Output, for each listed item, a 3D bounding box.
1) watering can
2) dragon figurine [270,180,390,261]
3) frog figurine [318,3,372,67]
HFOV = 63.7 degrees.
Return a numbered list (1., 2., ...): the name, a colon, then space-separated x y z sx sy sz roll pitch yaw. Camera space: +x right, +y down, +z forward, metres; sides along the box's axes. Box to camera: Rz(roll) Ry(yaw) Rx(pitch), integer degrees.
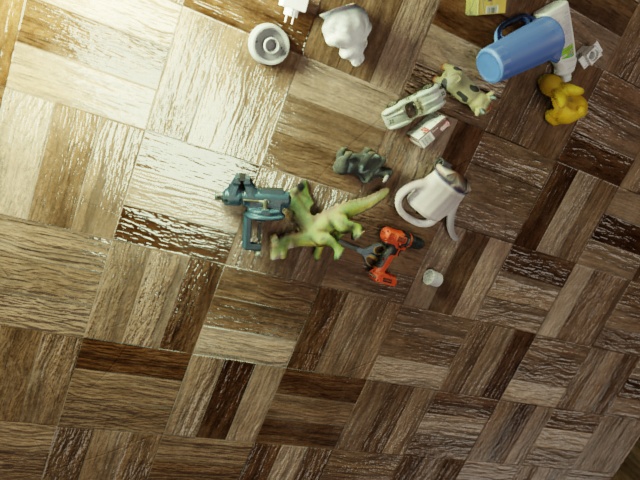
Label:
1. watering can: 0.399 -0.119 1.678 0.345 0.106 0.221 24 121 -34
2. dragon figurine: 0.005 -0.080 1.580 0.240 0.123 0.412 43 85 -19
3. frog figurine: 0.078 -0.548 1.391 0.139 0.123 0.157 -26 108 -27
